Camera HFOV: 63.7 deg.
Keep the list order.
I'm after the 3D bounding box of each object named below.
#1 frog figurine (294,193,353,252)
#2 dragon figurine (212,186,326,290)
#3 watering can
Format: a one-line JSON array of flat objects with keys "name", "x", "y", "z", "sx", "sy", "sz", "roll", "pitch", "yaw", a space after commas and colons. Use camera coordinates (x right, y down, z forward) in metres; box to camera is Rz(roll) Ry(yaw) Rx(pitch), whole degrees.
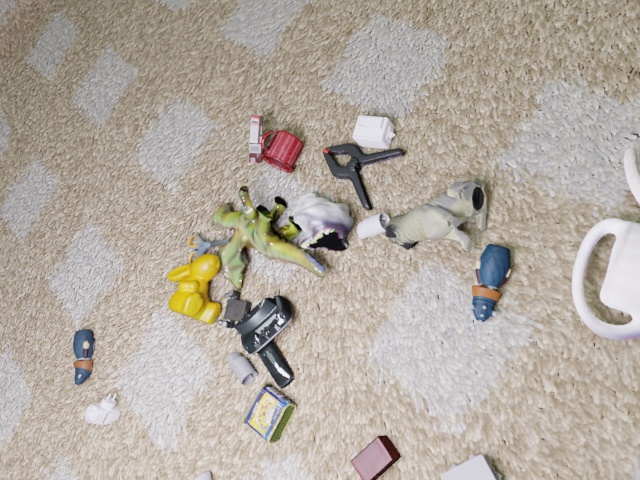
[{"name": "frog figurine", "x": 0.004, "y": -0.061, "z": 1.220, "sx": 0.137, "sy": 0.120, "sz": 0.163, "roll": -8, "pitch": 55, "yaw": -8}, {"name": "dragon figurine", "x": -0.160, "y": 0.021, "z": 1.305, "sx": 0.239, "sy": 0.122, "sz": 0.417, "roll": -54, "pitch": 53, "yaw": 23}, {"name": "watering can", "x": 0.575, "y": 0.014, "z": 0.880, "sx": 0.226, "sy": 0.103, "sz": 0.349, "roll": 19, "pitch": 83, "yaw": 31}]
